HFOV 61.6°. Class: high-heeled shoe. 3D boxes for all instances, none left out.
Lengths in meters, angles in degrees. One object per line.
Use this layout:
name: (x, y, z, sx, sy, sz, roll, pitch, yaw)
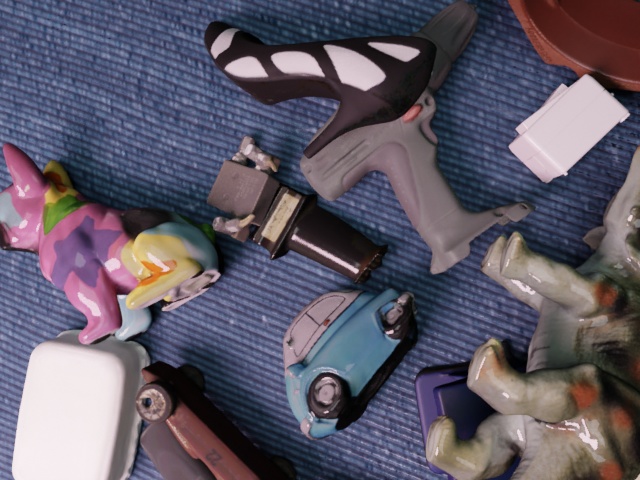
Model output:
high-heeled shoe: (-0.012, -0.181, 0.503, 0.145, 0.086, 0.249, -44, 63, 10)

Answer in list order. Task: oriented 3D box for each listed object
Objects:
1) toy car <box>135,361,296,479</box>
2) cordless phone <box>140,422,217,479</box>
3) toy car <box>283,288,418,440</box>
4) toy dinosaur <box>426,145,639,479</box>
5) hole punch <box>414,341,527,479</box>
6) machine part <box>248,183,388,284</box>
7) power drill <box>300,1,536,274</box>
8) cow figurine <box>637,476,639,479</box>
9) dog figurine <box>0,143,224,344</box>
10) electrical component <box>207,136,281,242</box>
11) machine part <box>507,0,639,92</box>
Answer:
toy car: (-0.103, 0.200, 0.529, 0.202, 0.089, 0.053, 42, 98, 6)
cordless phone: (-0.149, 0.285, 0.547, 0.184, 0.088, 0.146, 46, 104, 20)
toy car: (0.019, 0.103, 0.514, 0.103, 0.109, 0.161, 35, 84, 23)
toy dinosaur: (0.209, 0.107, 0.426, 0.192, 0.131, 0.405, 21, 69, 9)
hole punch: (0.156, 0.174, 0.503, 0.116, 0.092, 0.142, -10, 84, 2)
machine part: (-0.001, -0.002, 0.545, 0.139, 0.039, 0.084, 25, 83, 16)
power drill: (0.111, -0.087, 0.516, 0.232, 0.086, 0.207, -38, 88, 6)
cow figurine: (0.302, 0.209, 0.471, 0.127, 0.085, 0.195, -18, 67, 1)
dog figurine: (-0.223, -0.014, 0.541, 0.191, 0.108, 0.219, -34, 83, 6)
electrical component: (-0.077, -0.052, 0.542, 0.078, 0.045, 0.102, 30, 91, 27)
machine part: (0.259, -0.210, 0.426, 0.201, 0.201, 0.087, 34, 87, -38)
